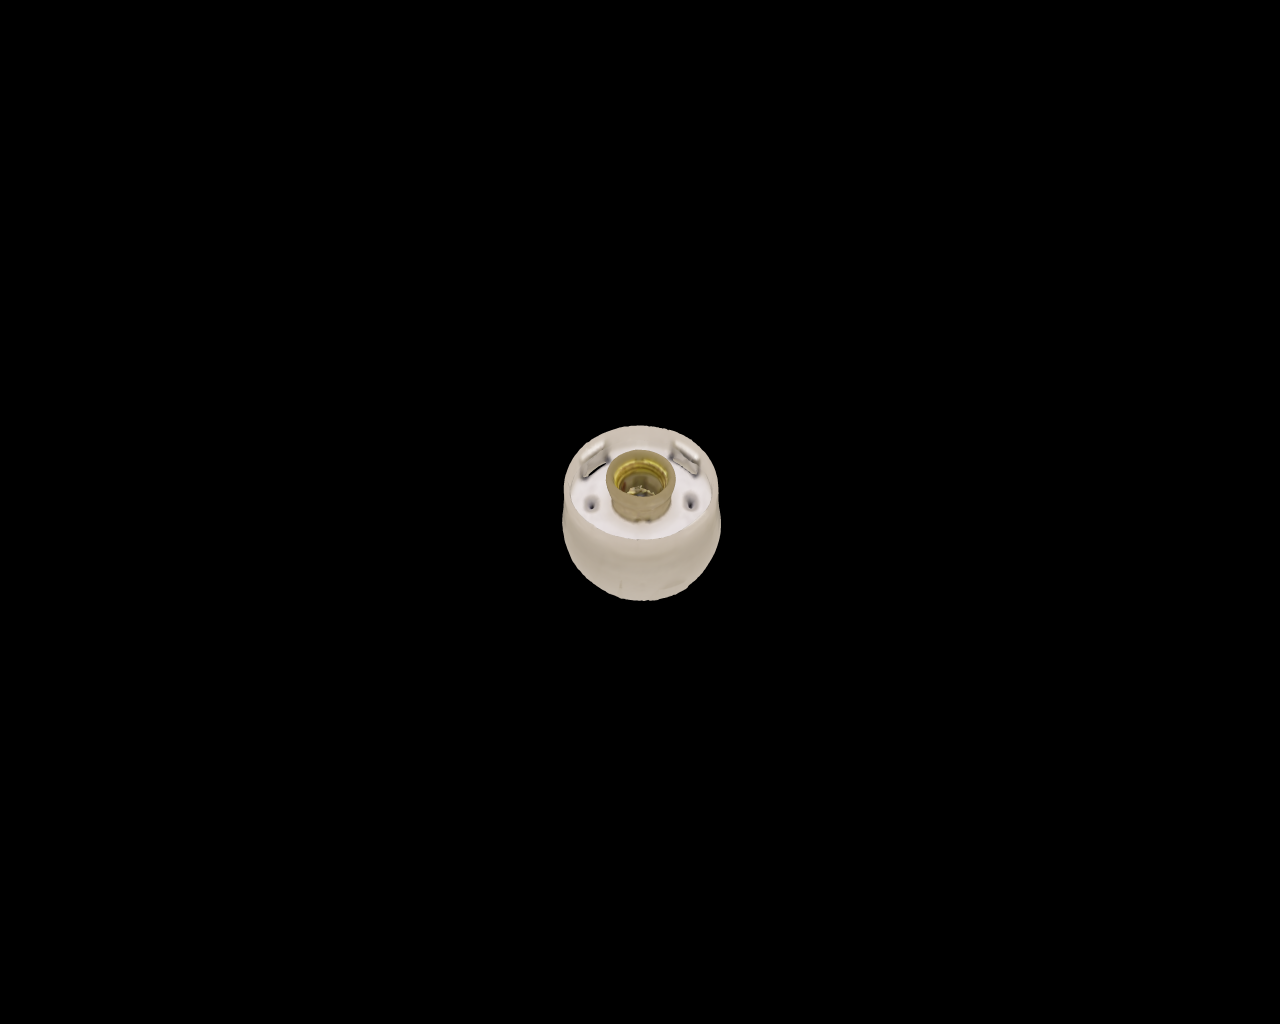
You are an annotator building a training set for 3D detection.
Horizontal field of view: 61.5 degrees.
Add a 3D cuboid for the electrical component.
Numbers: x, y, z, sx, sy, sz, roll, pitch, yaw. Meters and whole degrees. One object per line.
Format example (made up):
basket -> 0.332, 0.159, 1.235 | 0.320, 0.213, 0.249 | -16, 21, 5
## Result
electrical component -> 0.001, -0.003, 0.650 | 0.099, 0.099, 0.064 | 0, -38, 0
